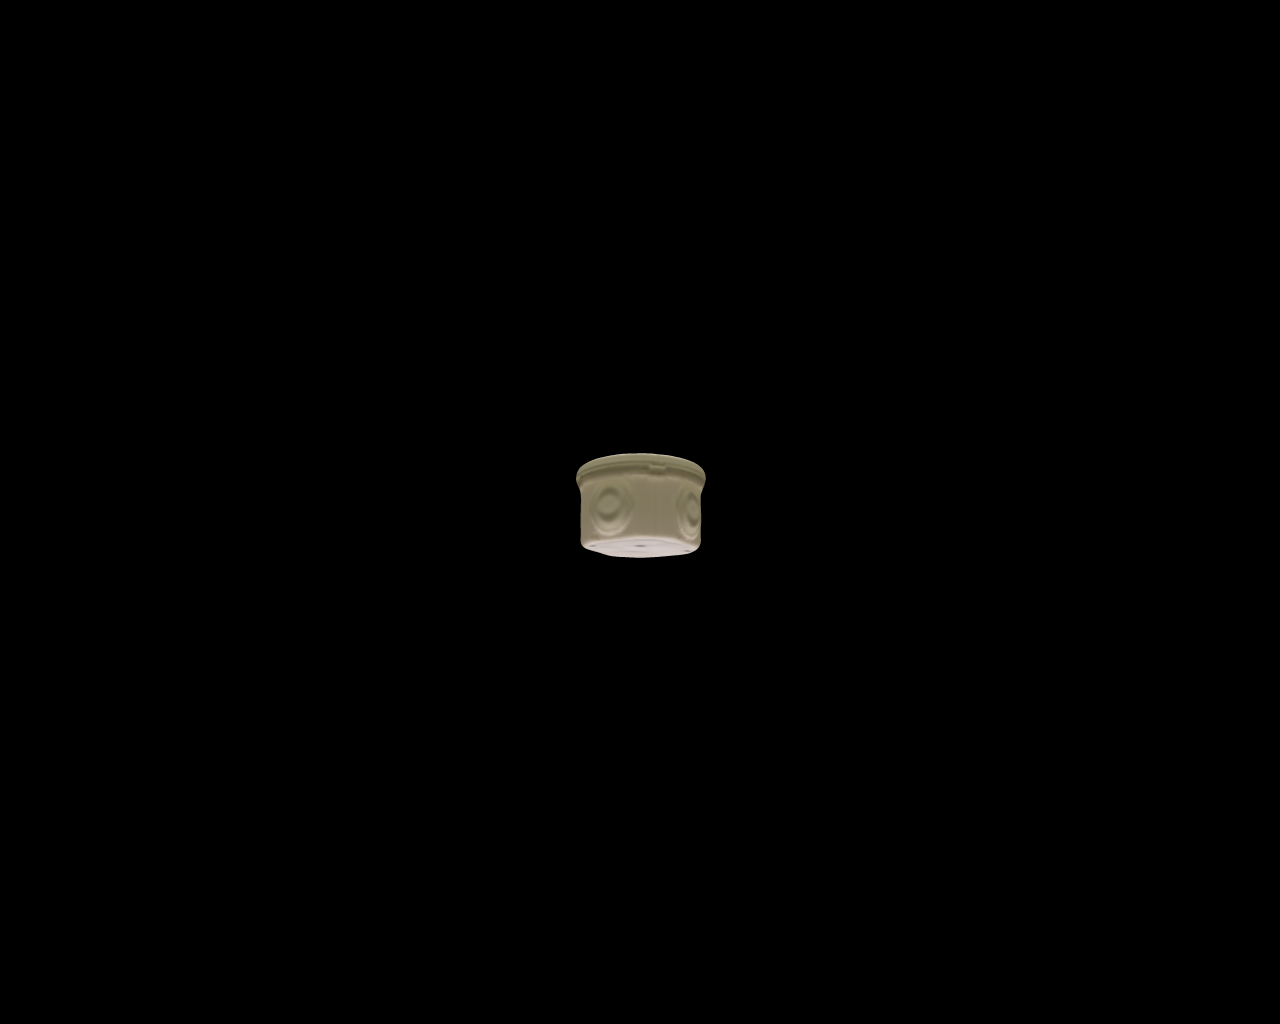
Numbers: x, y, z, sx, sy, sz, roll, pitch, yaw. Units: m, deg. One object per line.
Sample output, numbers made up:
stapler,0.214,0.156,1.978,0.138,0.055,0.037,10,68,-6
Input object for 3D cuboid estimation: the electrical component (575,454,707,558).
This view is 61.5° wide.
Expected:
electrical component,0.001,-0.003,0.650,0.080,0.051,0.080,0,-12,0
